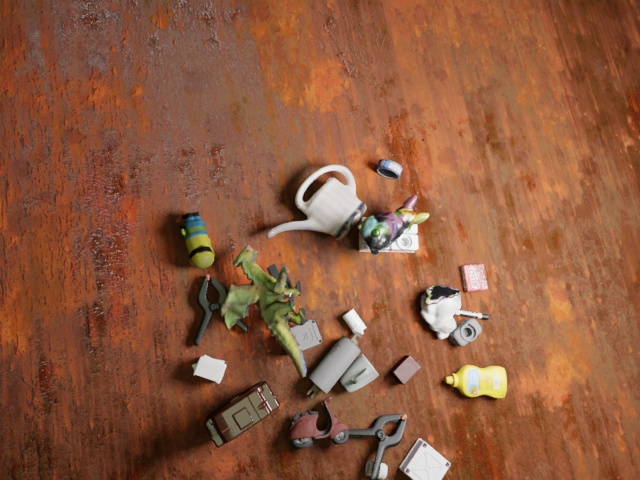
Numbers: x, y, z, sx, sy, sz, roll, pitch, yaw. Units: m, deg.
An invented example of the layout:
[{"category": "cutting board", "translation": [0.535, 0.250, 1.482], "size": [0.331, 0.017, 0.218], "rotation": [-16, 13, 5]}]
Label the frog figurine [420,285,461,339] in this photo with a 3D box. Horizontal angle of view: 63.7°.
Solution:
[{"category": "frog figurine", "translation": [0.394, 0.231, 1.666], "size": [0.138, 0.124, 0.156], "rotation": [-25, 118, -21]}]

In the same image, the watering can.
[{"category": "watering can", "translation": [0.005, -0.084, 1.665], "size": [0.224, 0.103, 0.351], "rotation": [40, 77, 2]}]

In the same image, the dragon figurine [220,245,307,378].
[{"category": "dragon figurine", "translation": [-0.176, 0.212, 1.542], "size": [0.242, 0.121, 0.415], "rotation": [-9, 78, 11]}]
